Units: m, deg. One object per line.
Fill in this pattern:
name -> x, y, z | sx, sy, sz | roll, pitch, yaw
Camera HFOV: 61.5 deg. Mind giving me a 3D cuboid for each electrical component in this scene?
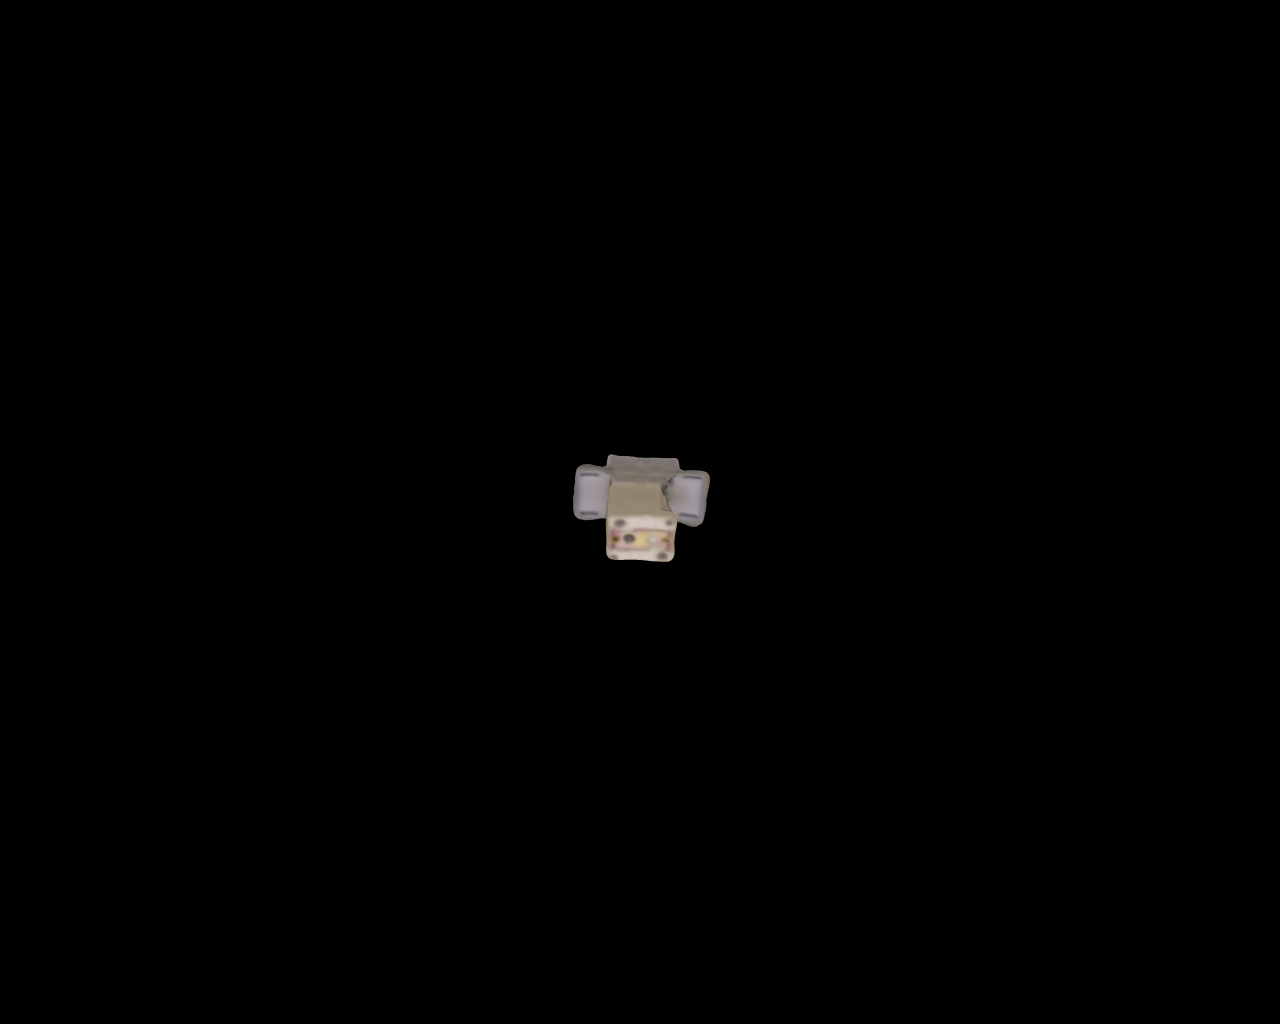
electrical component -> 0.001, -0.003, 0.650 | 0.081, 0.042, 0.064 | 2, 40, -2
